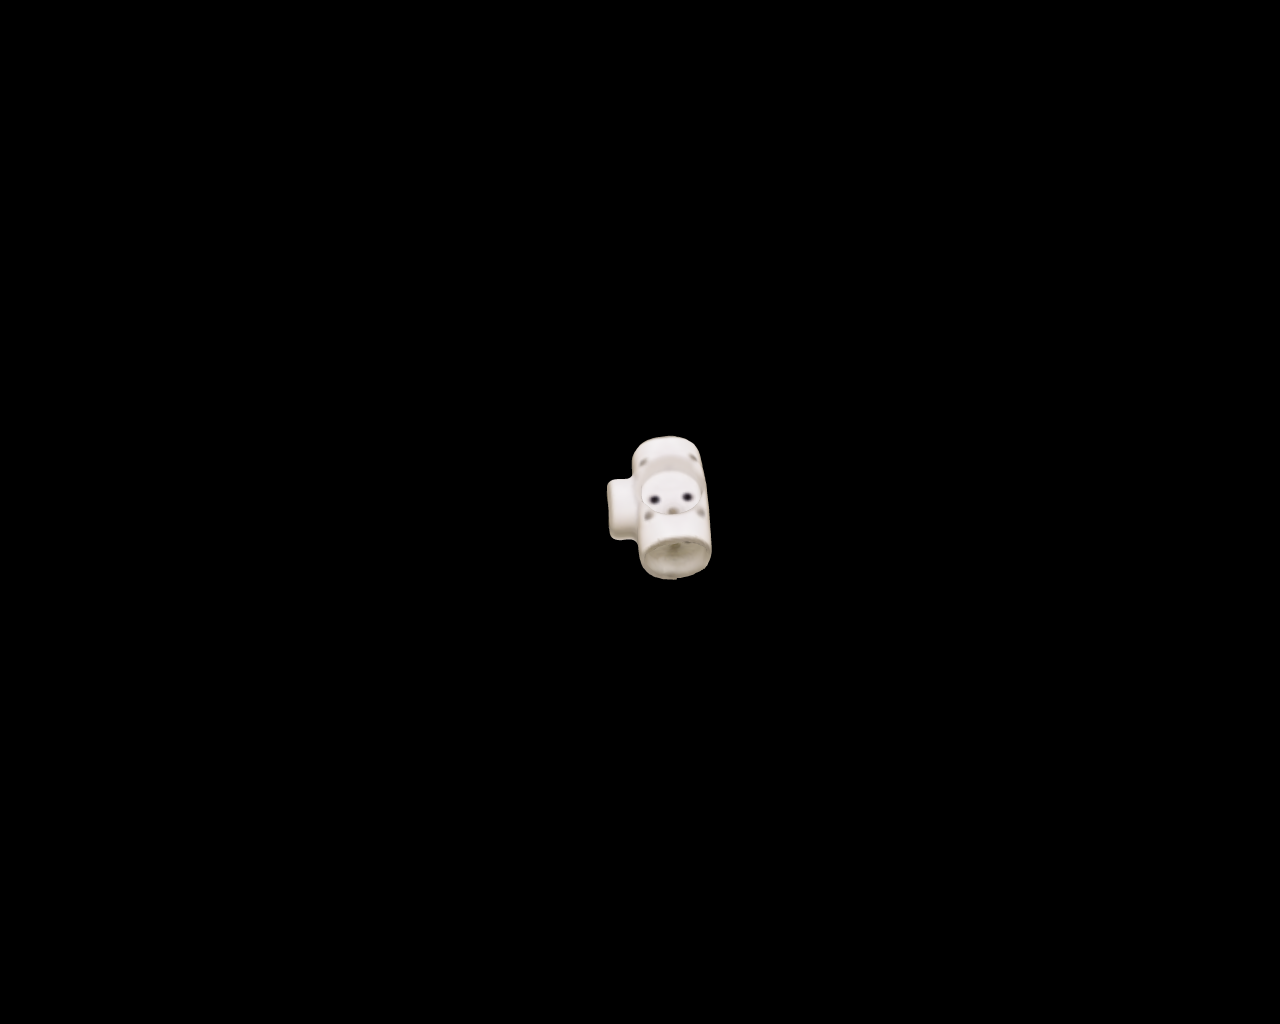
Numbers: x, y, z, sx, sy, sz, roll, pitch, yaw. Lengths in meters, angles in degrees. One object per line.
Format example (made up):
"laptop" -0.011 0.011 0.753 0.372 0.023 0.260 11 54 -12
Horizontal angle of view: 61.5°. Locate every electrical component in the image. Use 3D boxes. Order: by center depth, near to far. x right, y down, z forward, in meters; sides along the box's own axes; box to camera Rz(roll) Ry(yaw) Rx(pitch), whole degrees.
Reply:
"electrical component" 0.001 -0.003 0.650 0.079 0.077 0.044 -3 -36 -2
